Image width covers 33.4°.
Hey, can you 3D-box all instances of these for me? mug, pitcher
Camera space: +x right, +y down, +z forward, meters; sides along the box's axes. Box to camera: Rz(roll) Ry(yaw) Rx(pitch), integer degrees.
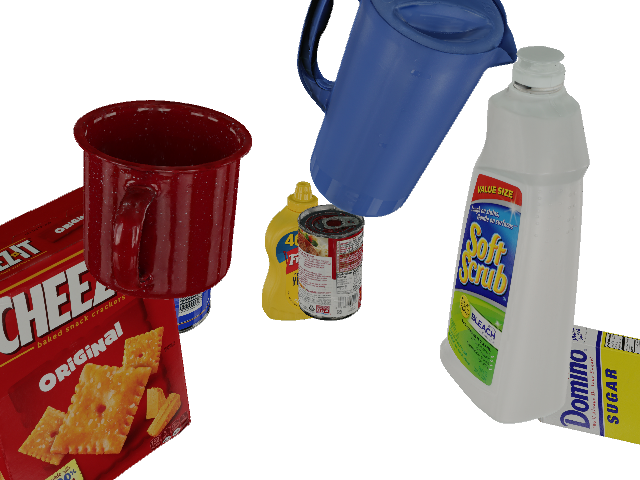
[{"bbox_3d":[-0.087,-0.016,0.567,0.093,0.081,0.117,8,28,1],"label":"mug"},{"bbox_3d":[0.061,-0.140,1.011,0.144,0.149,0.243,-13,-33,-29],"label":"pitcher"}]

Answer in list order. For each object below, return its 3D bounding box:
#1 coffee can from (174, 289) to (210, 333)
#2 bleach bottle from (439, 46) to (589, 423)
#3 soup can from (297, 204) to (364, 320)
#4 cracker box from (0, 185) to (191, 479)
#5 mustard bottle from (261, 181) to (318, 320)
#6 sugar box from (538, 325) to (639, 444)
[{"bbox_3d":[-0.146,0.001,0.968,0.102,0.140,0.103,5,34,-4],"label":"coffee can"},{"bbox_3d":[0.129,-0.006,0.701,0.068,0.251,0.103,-12,32,-18],"label":"bleach bottle"},{"bbox_3d":[0.011,0.023,1.102,0.068,0.102,0.068,0,29,0],"label":"soup can"},{"bbox_3d":[-0.182,0.084,0.777,0.072,0.214,0.163,24,41,36],"label":"cracker box"},{"bbox_3d":[-0.028,0.012,1.442,0.096,0.192,0.058,-5,25,-18],"label":"mustard bottle"},{"bbox_3d":[0.295,0.140,0.985,0.176,0.093,0.048,9,22,12],"label":"sugar box"}]
